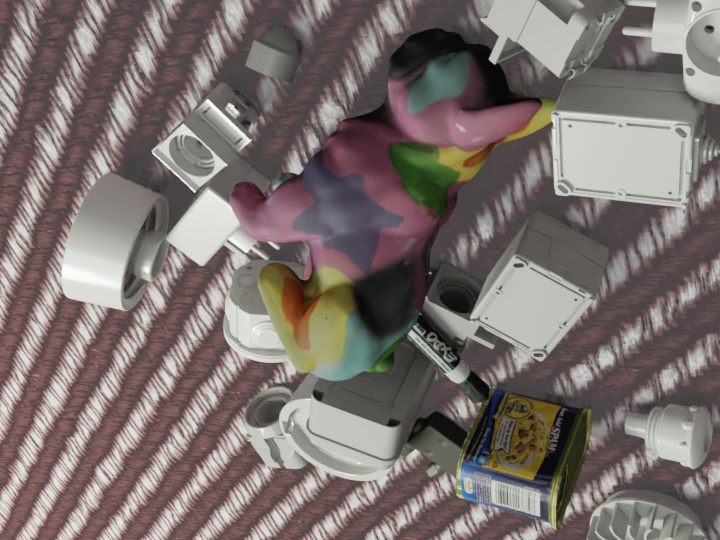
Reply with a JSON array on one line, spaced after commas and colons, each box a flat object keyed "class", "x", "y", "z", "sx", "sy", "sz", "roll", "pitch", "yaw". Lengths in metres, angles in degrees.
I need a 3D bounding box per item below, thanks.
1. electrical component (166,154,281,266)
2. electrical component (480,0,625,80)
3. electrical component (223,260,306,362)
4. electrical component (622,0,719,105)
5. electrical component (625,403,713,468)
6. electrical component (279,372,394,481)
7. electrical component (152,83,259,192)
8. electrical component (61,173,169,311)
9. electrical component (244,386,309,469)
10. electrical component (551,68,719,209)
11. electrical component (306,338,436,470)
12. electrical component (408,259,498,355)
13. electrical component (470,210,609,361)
[{"class": "electrical component", "x": -0.097, "y": -0.036, "z": 0.850, "sx": 0.076, "sy": 0.047, "sz": 0.083, "roll": 37, "pitch": 138, "yaw": -11}, {"class": "electrical component", "x": 0.111, "y": -0.147, "z": 0.610, "sx": 0.064, "sy": 0.042, "sz": 0.081, "roll": 45, "pitch": 142, "yaw": 19}, {"class": "electrical component", "x": -0.071, "y": 0.033, "z": 0.877, "sx": 0.080, "sy": 0.080, "sz": 0.051, "roll": 17, "pitch": 132, "yaw": 14}, {"class": "electrical component", "x": 0.185, "y": -0.137, "z": 0.593, "sx": 0.079, "sy": 0.044, "sz": 0.077, "roll": 10, "pitch": 135, "yaw": 20}, {"class": "electrical component", "x": 0.235, "y": 0.123, "z": 0.823, "sx": 0.062, "sy": 0.048, "sz": 0.048, "roll": 8, "pitch": 135, "yaw": 32}, {"class": "electrical component", "x": -0.010, "y": 0.128, "z": 0.949, "sx": 0.108, "sy": 0.060, "sz": 0.108, "roll": 16, "pitch": 138, "yaw": 15}, {"class": "electrical component", "x": -0.109, "y": -0.098, "z": 0.780, "sx": 0.042, "sy": 0.063, "sz": 0.081, "roll": 45, "pitch": 136, "yaw": -15}, {"class": "electrical component", "x": -0.191, "y": -0.019, "z": 0.875, "sx": 0.060, "sy": 0.108, "sz": 0.108, "roll": 18, "pitch": 138, "yaw": 3}, {"class": "electrical component", "x": -0.073, "y": 0.146, "z": 1.007, "sx": 0.078, "sy": 0.058, "sz": 0.057, "roll": -3, "pitch": 132, "yaw": 31}, {"class": "electrical component", "x": 0.168, "y": -0.082, "z": 0.644, "sx": 0.096, "sy": 0.061, "sz": 0.061, "roll": 9, "pitch": 134, "yaw": 22}, {"class": "electrical component", "x": 0.012, "y": 0.096, "z": 0.867, "sx": 0.078, "sy": 0.113, "sz": 0.057, "roll": 19, "pitch": 134, "yaw": 12}, {"class": "electrical component", "x": 0.069, "y": 0.033, "z": 0.828, "sx": 0.081, "sy": 0.042, "sz": 0.063, "roll": 27, "pitch": 142, "yaw": 4}, {"class": "electrical component", "x": 0.125, "y": 0.013, "z": 0.761, "sx": 0.062, "sy": 0.061, "sz": 0.096, "roll": 29, "pitch": 138, "yaw": 0}]
